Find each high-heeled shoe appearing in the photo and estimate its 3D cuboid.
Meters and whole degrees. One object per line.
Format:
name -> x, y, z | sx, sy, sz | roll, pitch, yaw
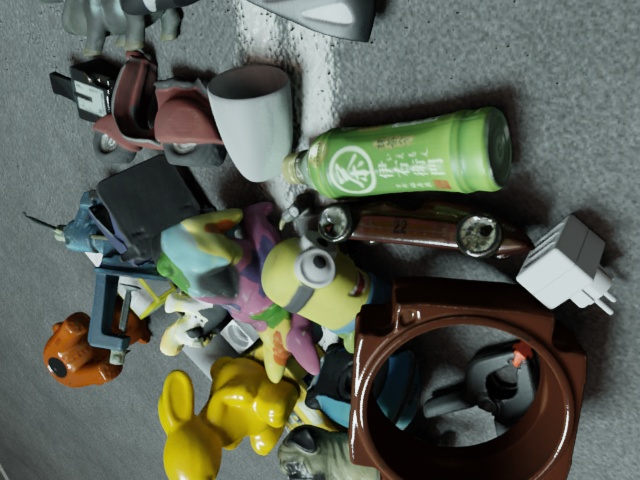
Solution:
high-heeled shoe -> -0.069, -0.210, 0.489 | 0.249, 0.086, 0.145 | -15, 102, 31

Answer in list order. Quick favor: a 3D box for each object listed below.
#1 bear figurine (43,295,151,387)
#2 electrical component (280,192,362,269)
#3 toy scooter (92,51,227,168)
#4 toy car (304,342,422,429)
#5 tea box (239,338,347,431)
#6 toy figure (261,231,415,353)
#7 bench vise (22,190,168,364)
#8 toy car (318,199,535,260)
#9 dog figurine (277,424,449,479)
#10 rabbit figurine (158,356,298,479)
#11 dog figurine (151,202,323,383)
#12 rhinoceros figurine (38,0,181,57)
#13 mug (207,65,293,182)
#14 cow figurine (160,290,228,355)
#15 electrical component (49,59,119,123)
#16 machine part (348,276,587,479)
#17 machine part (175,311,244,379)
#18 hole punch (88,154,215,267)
bear figurine -> -0.343, 0.154, 0.880 | 0.132, 0.196, 0.120 | -30, 94, 31
electrical component -> -0.001, -0.003, 0.609 | 0.078, 0.045, 0.102 | 3, 120, 37
toy scooter -> -0.185, -0.154, 0.626 | 0.184, 0.075, 0.135 | 6, 94, 18
toy car -> 0.063, 0.187, 0.652 | 0.162, 0.109, 0.102 | -11, 137, 48
tea box -> -0.026, 0.202, 0.747 | 0.169, 0.068, 0.098 | 53, 135, -2
toy figure -> 0.021, 0.063, 0.574 | 0.180, 0.082, 0.089 | 37, 107, -27
bench vise -> -0.295, 0.053, 0.770 | 0.224, 0.129, 0.240 | 6, 86, 3
toy car -> 0.094, -0.013, 0.503 | 0.202, 0.089, 0.053 | 5, 87, 33
dog figurine -> 0.053, 0.276, 0.670 | 0.191, 0.121, 0.172 | 18, 162, 14
rabbit figurine -> -0.132, 0.228, 0.676 | 0.162, 0.173, 0.121 | 38, 139, 5
dog figurine -> -0.082, 0.071, 0.635 | 0.108, 0.191, 0.219 | -25, 86, 37
rhinoceros figurine -> -0.243, -0.266, 0.598 | 0.191, 0.073, 0.111 | 15, 127, 29
mug -> -0.075, -0.121, 0.568 | 0.110, 0.081, 0.107 | 36, 144, 41
cow figurine -> -0.158, 0.091, 0.739 | 0.098, 0.068, 0.167 | 20, 103, 1
electrical component -> -0.292, -0.192, 0.700 | 0.119, 0.048, 0.074 | 21, 128, 26
machine part -> 0.129, 0.142, 0.500 | 0.202, 0.087, 0.200 | 5, 104, 7
machine part -> -0.139, 0.181, 0.810 | 0.243, 0.079, 0.079 | 47, 135, 3
hole punch -> -0.226, -0.033, 0.702 | 0.092, 0.142, 0.115 | -25, 97, 53
